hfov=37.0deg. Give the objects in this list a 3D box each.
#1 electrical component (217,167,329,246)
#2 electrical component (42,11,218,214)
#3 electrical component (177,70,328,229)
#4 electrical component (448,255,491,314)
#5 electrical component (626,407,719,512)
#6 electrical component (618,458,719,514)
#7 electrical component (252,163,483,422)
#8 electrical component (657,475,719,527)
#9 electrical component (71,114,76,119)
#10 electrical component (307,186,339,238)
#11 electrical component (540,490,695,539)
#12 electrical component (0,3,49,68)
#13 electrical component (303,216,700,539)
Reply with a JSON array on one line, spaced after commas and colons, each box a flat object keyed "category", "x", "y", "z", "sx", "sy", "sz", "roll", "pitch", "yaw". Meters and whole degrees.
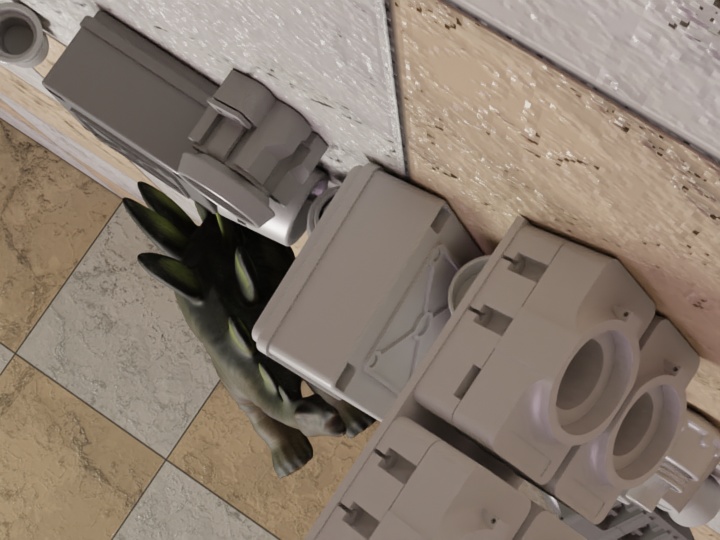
[{"category": "electrical component", "x": -0.051, "y": -0.047, "z": 0.647, "sx": 0.047, "sy": 0.055, "sz": 0.055, "roll": 29, "pitch": 173, "yaw": 9}, {"category": "electrical component", "x": -0.122, "y": -0.091, "z": 0.650, "sx": 0.109, "sy": 0.056, "sz": 0.108, "roll": 34, "pitch": 174, "yaw": 3}, {"category": "electrical component", "x": -0.059, "y": -0.059, "z": 0.564, "sx": 0.058, "sy": 0.057, "sz": 0.078, "roll": 31, "pitch": 173, "yaw": 29}, {"category": "electrical component", "x": 0.078, "y": 0.041, "z": 0.547, "sx": 0.079, "sy": 0.043, "sz": 0.077, "roll": 64, "pitch": -179, "yaw": 24}, {"category": "electrical component", "x": 0.178, "y": 0.110, "z": 0.624, "sx": 0.048, "sy": 0.062, "sz": 0.048, "roll": 33, "pitch": 175, "yaw": 4}, {"category": "electrical component", "x": 0.177, "y": 0.120, "z": 0.716, "sx": 0.108, "sy": 0.060, "sz": 0.108, "roll": 33, "pitch": 174, "yaw": 4}, {"category": "electrical component", "x": 0.011, "y": 0.017, "z": 0.561, "sx": 0.056, "sy": 0.108, "sz": 0.109, "roll": 28, "pitch": 172, "yaw": 27}, {"category": "electrical component", "x": 0.237, "y": 0.160, "z": 0.797, "sx": 0.055, "sy": 0.045, "sz": 0.045, "roll": 39, "pitch": 172, "yaw": -39}, {"category": "electrical component", "x": -0.182, "y": -0.121, "z": 0.794, "sx": 0.077, "sy": 0.043, "sz": 0.079, "roll": 32, "pitch": 174, "yaw": 21}, {"category": "electrical component", "x": -0.009, "y": -0.028, "z": 0.618, "sx": 0.043, "sy": 0.043, "sz": 0.062, "roll": 34, "pitch": 173, "yaw": 1}, {"category": "electrical component", "x": 0.199, "y": 0.175, "z": 0.854, "sx": 0.150, "sy": 0.062, "sz": 0.089, "roll": 40, "pitch": -155, "yaw": -44}, {"category": "electrical component", "x": -0.254, "y": -0.171, "z": 0.801, "sx": 0.044, "sy": 0.044, "sz": 0.065, "roll": 35, "pitch": 179, "yaw": -8}, {"category": "electrical component", "x": 0.063, "y": 0.087, "z": 0.460, "sx": 0.060, "sy": 0.186, "sz": 0.105, "roll": 28, "pitch": 171, "yaw": 46}]
